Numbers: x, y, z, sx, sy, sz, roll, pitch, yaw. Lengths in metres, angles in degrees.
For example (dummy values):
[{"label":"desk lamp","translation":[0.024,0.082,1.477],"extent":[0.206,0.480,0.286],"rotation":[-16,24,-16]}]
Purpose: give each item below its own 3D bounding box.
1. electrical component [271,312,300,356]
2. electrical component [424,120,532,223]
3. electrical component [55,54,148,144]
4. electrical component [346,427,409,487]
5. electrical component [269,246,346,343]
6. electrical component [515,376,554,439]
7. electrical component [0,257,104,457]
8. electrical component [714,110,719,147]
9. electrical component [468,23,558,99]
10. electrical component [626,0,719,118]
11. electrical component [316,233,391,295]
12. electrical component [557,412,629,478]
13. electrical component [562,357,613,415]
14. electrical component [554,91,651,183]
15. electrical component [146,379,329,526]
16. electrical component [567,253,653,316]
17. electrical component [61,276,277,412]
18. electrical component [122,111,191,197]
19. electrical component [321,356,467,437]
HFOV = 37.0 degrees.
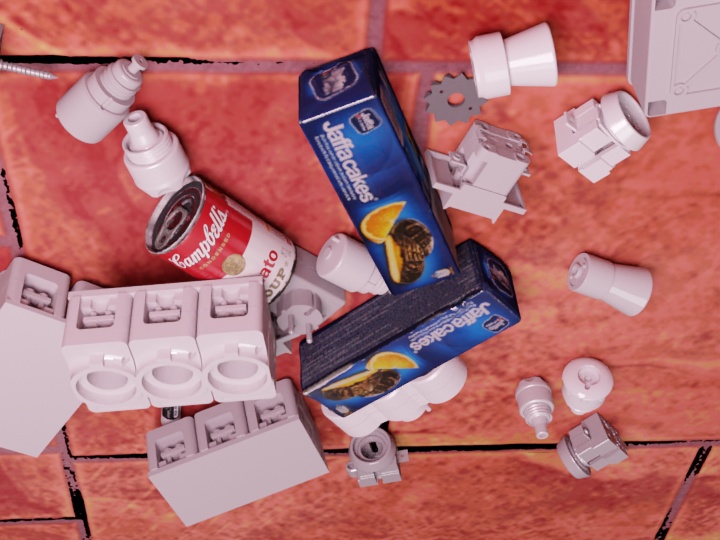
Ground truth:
[{"label":"electrical component","translation":[-0.095,0.047,0.935],"extent":[0.081,0.042,0.063],"rotation":[-24,130,17]},{"label":"electrical component","translation":[0.094,-0.077,0.823],"extent":[0.081,0.042,0.063],"rotation":[14,129,-22]},{"label":"electrical component","translation":[-0.177,-0.122,0.747],"extent":[0.078,0.040,0.040],"rotation":[-36,129,28]},{"label":"electrical component","translation":[0.015,0.190,1.095],"extent":[0.066,0.048,0.055],"rotation":[-10,144,5]},{"label":"electrical component","translation":[-0.051,0.027,0.892],"extent":[0.066,0.076,0.047],"rotation":[29,127,-31]},{"label":"electrical component","translation":[0.171,0.135,1.041],"extent":[0.035,0.061,0.035],"rotation":[-3,137,-3]},{"label":"electrical component","translation":[-0.288,0.077,0.931],"extent":[0.105,0.060,0.186],"rotation":[24,129,-28]},{"label":"electrical component","translation":[0.336,-0.125,0.791],"extent":[0.138,0.052,0.074],"rotation":[-38,149,29]},{"label":"electrical component","translation":[0.106,-0.145,0.749],"extent":[0.055,0.045,0.045],"rotation":[-10,137,5]},{"label":"electrical component","translation":[0.242,-0.167,0.732],"extent":[0.109,0.056,0.108],"rotation":[-9,137,3]},{"label":"electrical component","translation":[0.000,0.000,0.895],"extent":[0.078,0.040,0.040],"rotation":[28,128,-30]},{"label":"electrical component","translation":[0.238,0.184,1.113],"extent":[0.055,0.048,0.066],"rotation":[-36,130,18]},{"label":"electrical component","translation":[0.217,0.118,1.041],"extent":[0.048,0.048,0.062],"rotation":[-4,143,-2]},{"label":"electrical component","translation":[0.182,-0.102,0.804],"extent":[0.066,0.048,0.055],"rotation":[31,134,-32]},{"label":"electrical component","translation":[-0.118,0.172,1.031],"extent":[0.150,0.061,0.089],"rotation":[-21,132,2]},{"label":"electrical component","translation":[0.213,0.010,0.929],"extent":[0.065,0.044,0.044],"rotation":[18,132,-17]},{"label":"electrical component","translation":[-0.144,0.062,0.834],"extent":[0.150,0.061,0.089],"rotation":[-5,140,1]},{"label":"electrical component","translation":[-0.152,-0.087,0.784],"extent":[0.043,0.043,0.062],"rotation":[-13,136,7]},{"label":"electrical component","translation":[0.040,0.119,1.016],"extent":[0.138,0.052,0.073],"rotation":[-26,133,20]}]
